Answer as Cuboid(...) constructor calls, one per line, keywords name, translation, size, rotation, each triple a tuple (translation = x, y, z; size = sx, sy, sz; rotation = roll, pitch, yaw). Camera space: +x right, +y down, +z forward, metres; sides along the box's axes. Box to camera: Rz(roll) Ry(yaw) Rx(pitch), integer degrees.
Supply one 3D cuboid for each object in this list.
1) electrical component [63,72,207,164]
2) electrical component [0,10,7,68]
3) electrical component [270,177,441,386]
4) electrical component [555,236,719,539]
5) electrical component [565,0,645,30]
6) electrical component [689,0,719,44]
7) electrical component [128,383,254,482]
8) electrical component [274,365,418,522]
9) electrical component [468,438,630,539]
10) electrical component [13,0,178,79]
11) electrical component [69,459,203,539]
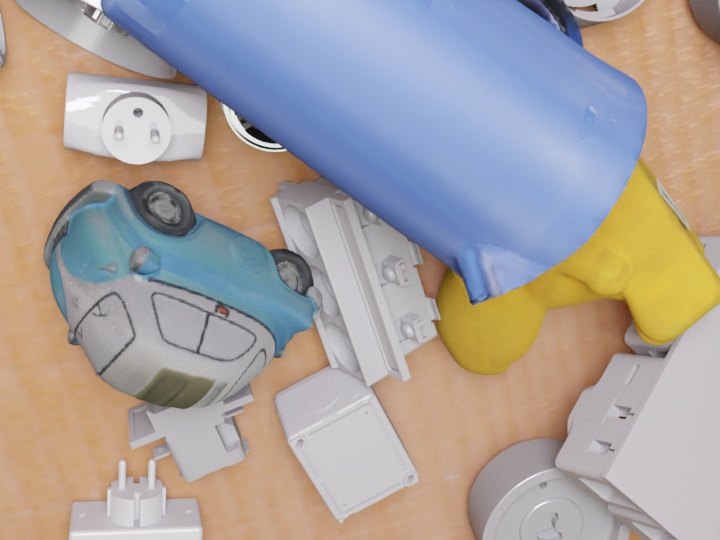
Cuboid(name="electrical component", translation=(-0.124, -0.081, 0.596), size=(0.077, 0.079, 0.043), rotation=(4, 108, -14))
Cuboid(name="electrical component", translation=(-0.234, -0.169, 0.554), size=(0.074, 0.052, 0.138), rotation=(-9, 112, -9))
Cuboid(name="electrical component", translation=(0.000, 0.000, 0.662), size=(0.063, 0.079, 0.121), rotation=(-30, 116, -24))
Cuboid(name="electrical component", translation=(0.218, 0.080, 0.713), size=(0.105, 0.060, 0.186), rotation=(40, 73, -23))
Cuboid(name="electrical component", translation=(0.127, -0.190, 0.634), size=(0.099, 0.064, 0.099), rotation=(-4, 101, -21))
Cuboid(name="electrical component", translation=(0.253, -0.180, 0.654), size=(0.108, 0.060, 0.108), rotation=(-4, 111, -11))
Cuboid(name="electrical component", translation=(-0.104, 0.097, 0.689), size=(0.081, 0.042, 0.063), rotation=(-22, 117, -3))
Cuboid(name="electrical component", translation=(-0.008, 0.113, 0.709), size=(0.062, 0.061, 0.096), rotation=(-28, 121, -1))
Cuboid(name="electrical component", translation=(0.128, 0.171, 0.758), size=(0.108, 0.060, 0.108), rotation=(-4, 111, -11))
Cuboid(name="electrical component", translation=(-0.132, -0.142, 0.565), size=(0.099, 0.099, 0.064), rotation=(30, 95, -21))
Cuboid(name="electrical component", translation=(-0.146, 0.159, 0.700), size=(0.083, 0.047, 0.075), rotation=(1, 103, -13))
